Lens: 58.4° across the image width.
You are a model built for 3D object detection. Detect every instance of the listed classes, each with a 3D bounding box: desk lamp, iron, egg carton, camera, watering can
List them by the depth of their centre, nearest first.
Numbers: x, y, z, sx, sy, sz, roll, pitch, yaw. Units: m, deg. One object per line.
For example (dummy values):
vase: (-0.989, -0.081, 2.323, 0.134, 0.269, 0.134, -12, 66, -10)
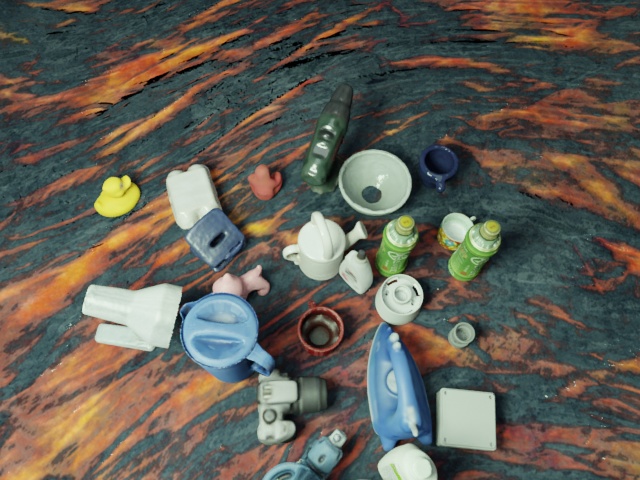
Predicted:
desk lamp: (-0.355, 0.148, 1.107, 0.203, 0.213, 0.118, 8, 67, 1)
camera: (-0.053, 0.317, 1.110, 0.137, 0.101, 0.143, -2, 67, -3)
iron: (0.153, 0.269, 1.117, 0.118, 0.141, 0.258, -7, 67, -5)
watering can: (0.010, 0.002, 1.196, 0.173, 0.194, 0.100, -35, 72, -16)
egg carton: (-0.286, -0.098, 1.293, 0.107, 0.069, 0.150, -19, 69, -10)

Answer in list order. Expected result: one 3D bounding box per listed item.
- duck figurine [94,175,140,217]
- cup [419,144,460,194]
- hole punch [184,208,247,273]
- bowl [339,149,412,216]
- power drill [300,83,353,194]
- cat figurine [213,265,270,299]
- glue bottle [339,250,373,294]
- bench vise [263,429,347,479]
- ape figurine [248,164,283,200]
duck figurine: (-0.460, -0.105, 1.280, 0.105, 0.086, 0.077, -37, 73, -16)
cup: (0.269, -0.148, 1.325, 0.091, 0.095, 0.118, -1, 67, -2)
hole punch: (-0.223, 0.000, 1.243, 0.101, 0.091, 0.109, 39, 71, 13)
bowl: (0.124, -0.120, 1.318, 0.167, 0.075, 0.167, 1, 67, -2)
power drill: (0.017, -0.204, 1.276, 0.075, 0.208, 0.230, 18, 67, 6)
cat figurine: (-0.170, 0.094, 1.190, 0.128, 0.118, 0.067, -33, 72, -15)
glue bottle: (0.078, 0.055, 1.188, 0.078, 0.173, 0.037, 41, 72, 14)
bench vise: (-0.036, 0.416, 1.004, 0.121, 0.220, 0.207, 21, 68, 7)
ape figurine: (-0.127, -0.139, 1.306, 0.077, 0.092, 0.076, 12, 67, 3)
